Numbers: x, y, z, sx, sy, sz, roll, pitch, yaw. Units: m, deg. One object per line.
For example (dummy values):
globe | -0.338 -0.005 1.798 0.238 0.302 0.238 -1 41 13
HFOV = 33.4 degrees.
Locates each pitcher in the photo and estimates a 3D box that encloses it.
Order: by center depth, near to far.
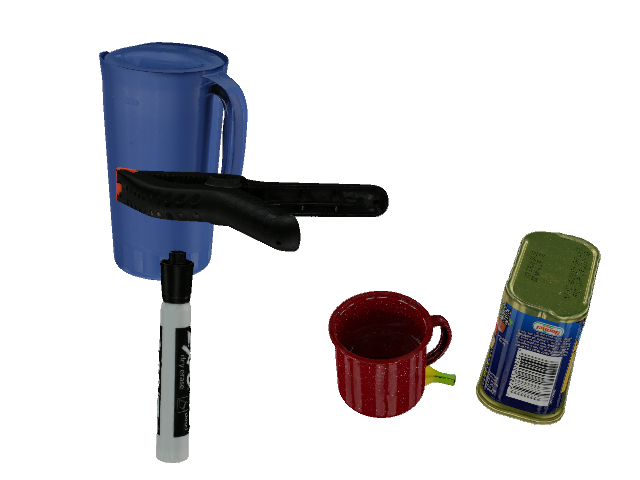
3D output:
pitcher | -0.160 -0.082 1.139 0.145 0.243 0.149 -1 23 -11

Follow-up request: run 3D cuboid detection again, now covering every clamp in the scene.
clamp | -0.070 -0.028 0.799 0.210 0.036 0.164 7 13 18

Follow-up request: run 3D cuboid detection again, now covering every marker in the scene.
marker | -0.083 0.066 0.605 0.020 0.121 0.020 3 10 -1

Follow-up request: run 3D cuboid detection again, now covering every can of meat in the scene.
can of meat | 0.141 0.053 0.687 0.057 0.084 0.102 15 33 12

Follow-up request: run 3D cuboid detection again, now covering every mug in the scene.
mug | 0.066 0.103 0.974 0.117 0.081 0.093 -18 42 -17

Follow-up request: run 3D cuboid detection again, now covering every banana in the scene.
banana | 0.083 0.119 1.223 0.069 0.037 0.198 7 23 -23
